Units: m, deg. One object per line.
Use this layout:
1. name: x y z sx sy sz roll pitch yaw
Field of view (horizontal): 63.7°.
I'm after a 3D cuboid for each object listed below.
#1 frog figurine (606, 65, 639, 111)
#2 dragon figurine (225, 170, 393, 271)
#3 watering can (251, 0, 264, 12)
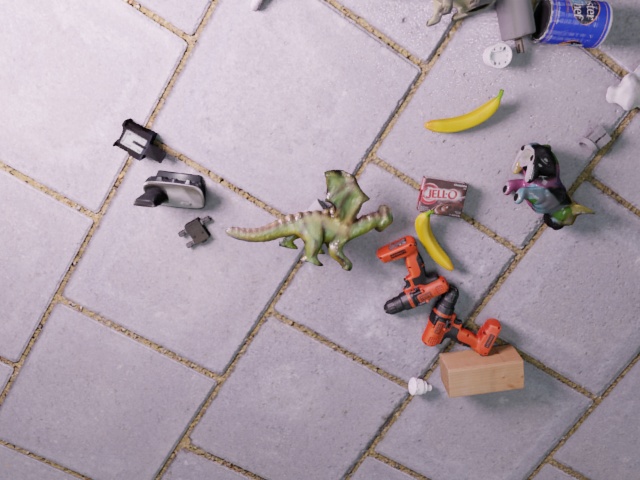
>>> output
1. frog figurine: 0.781 -0.355 1.235 0.158 0.125 0.135 -9 123 38
2. dragon figurine: 0.004 -0.062 1.233 0.409 0.124 0.239 14 110 -28
3. watering can: -0.013 -0.626 1.087 0.224 0.106 0.340 8 135 -22
